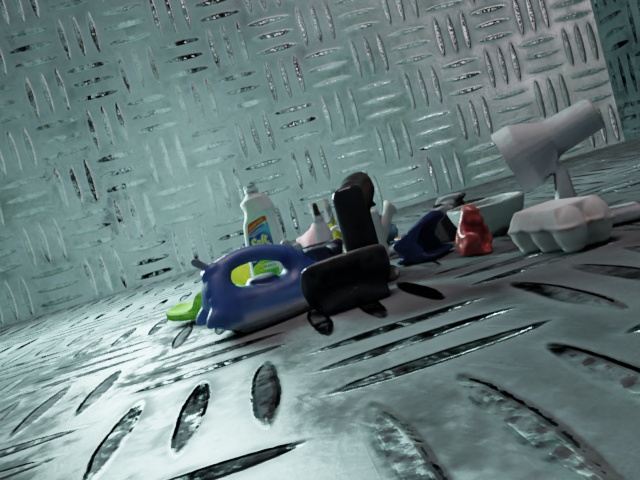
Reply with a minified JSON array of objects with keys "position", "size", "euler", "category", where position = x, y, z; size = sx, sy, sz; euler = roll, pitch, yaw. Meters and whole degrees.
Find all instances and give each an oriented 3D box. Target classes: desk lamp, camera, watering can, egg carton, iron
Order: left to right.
[{"position":[-0.094,0.067,0.991],"size":[0.259,0.141,0.118],"euler":[-18,4,-26],"category":"iron"},{"position":[0.101,-0.044,1.368],"size":[0.173,0.194,0.100],"euler":[-20,5,-39],"category":"watering can"},{"position":[0.336,-0.063,1.360],"size":[0.136,0.101,0.143],"euler":[-13,5,37],"category":"camera"},{"position":[0.370,-0.023,0.884],"size":[0.107,0.069,0.150],"euler":[-18,4,-19],"category":"egg carton"},{"position":[0.417,-0.119,0.980],"size":[0.202,0.213,0.118],"euler":[-15,4,21],"category":"desk lamp"}]

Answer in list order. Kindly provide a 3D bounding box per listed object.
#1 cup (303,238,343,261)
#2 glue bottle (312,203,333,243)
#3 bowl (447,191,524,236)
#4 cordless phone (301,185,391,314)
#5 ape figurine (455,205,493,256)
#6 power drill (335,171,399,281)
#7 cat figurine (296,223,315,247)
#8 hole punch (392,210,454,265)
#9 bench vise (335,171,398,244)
[{"position":[0.016,0.051,1.112],"size":[0.092,0.095,0.117],"euler":[-18,4,-27],"category":"cup"},{"position":[0.011,0.004,1.215],"size":[0.037,0.173,0.078],"euler":[-16,4,6],"category":"glue bottle"},{"position":[0.362,-0.048,1.231],"size":[0.167,0.075,0.167],"euler":[-16,4,1],"category":"bowl"},{"position":[0.029,0.014,0.919],"size":[0.148,0.185,0.094],"euler":[-17,4,-15],"category":"cordless phone"},{"position":[0.279,-0.020,1.045],"size":[0.078,0.092,0.076],"euler":[-19,5,-33],"category":"ape figurine"},{"position":[0.084,-0.025,1.068],"size":[0.075,0.208,0.230],"euler":[-15,4,12],"category":"power drill"},{"position":[0.003,0.008,1.608],"size":[0.127,0.118,0.067],"euler":[-14,5,31],"category":"cat figurine"},{"position":[0.202,-0.005,1.163],"size":[0.100,0.091,0.109],"euler":[-13,5,37],"category":"hole punch"},{"position":[0.100,-0.075,1.626],"size":[0.207,0.220,0.121],"euler":[-17,4,-13],"category":"bench vise"}]
